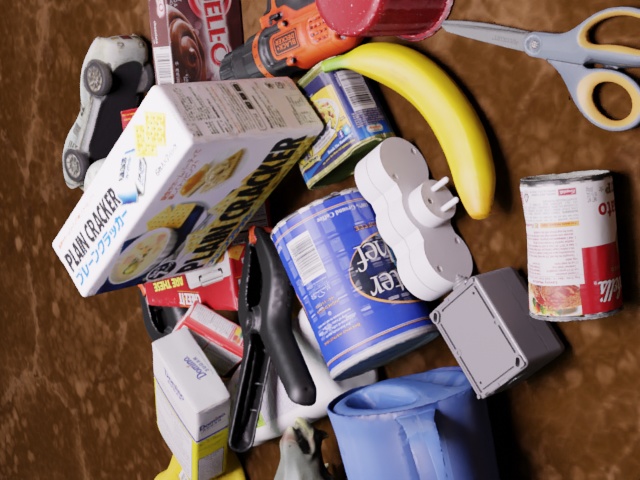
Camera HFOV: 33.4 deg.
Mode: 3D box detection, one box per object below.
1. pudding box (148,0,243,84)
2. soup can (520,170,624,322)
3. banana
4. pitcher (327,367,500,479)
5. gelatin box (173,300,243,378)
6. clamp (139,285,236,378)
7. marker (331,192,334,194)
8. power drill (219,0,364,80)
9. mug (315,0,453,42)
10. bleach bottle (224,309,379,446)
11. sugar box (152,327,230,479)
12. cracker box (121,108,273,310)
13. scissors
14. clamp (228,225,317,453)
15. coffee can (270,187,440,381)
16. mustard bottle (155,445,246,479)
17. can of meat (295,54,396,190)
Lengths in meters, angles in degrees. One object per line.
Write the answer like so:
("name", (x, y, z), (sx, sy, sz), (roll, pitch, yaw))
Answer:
("pudding box", (-0.121, -0.202, 1.054), (0.039, 0.089, 0.113), (11, 108, 48))
("soup can", (0.183, 0.003, 0.780), (0.069, 0.068, 0.102), (0, 99, 48))
("banana", (0.088, -0.103, 0.872), (0.070, 0.037, 0.198), (-48, 67, 12))
("pitcher", (0.095, 0.236, 0.882), (0.145, 0.148, 0.243), (-10, 95, 43))
("gelatin box", (-0.113, 0.102, 1.101), (0.073, 0.030, 0.089), (31, 152, -6))
("clamp", (-0.162, 0.122, 1.216), (0.171, 0.039, 0.120), (54, 127, 28))
("marker", (-0.007, 0.001, 1.028), (0.020, 0.020, 0.121), (54, 134, 25))
("power drill", (-0.046, -0.242, 0.987), (0.185, 0.057, 0.187), (-13, 92, 45))
("mug", (0.043, -0.216, 0.874), (0.117, 0.081, 0.093), (53, 133, 26))
("bleach bottle", (-0.044, 0.143, 1.073), (0.251, 0.067, 0.102), (-34, 69, 50))
("sugar box", (-0.132, 0.175, 1.097), (0.093, 0.048, 0.176), (53, 152, 26))
("cracker box", (-0.125, -0.040, 1.111), (0.164, 0.071, 0.214), (-1, 99, 49))
("scissors", (0.171, -0.128, 0.801), (0.202, 0.016, 0.096), (3, 101, 48))
("clamp", (-0.053, 0.087, 0.995), (0.165, 0.036, 0.210), (-51, 38, 48))
("coffee can", (0.030, 0.039, 0.933), (0.103, 0.102, 0.140), (-39, 70, 46))
("mustard bottle", (-0.154, 0.304, 1.234), (0.096, 0.058, 0.192), (53, 133, 22))
("can of meat", (0.012, -0.104, 0.954), (0.102, 0.057, 0.084), (-36, 74, 46))
